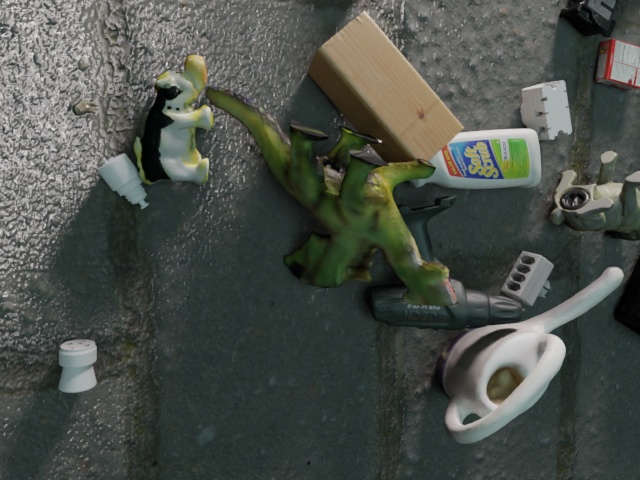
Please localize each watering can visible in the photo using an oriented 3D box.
[{"bbox_3d":[0.310,0.172,0.809,0.350,0.223,0.104,-43,93,-12],"label":"watering can"}]

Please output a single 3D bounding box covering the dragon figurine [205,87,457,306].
[{"bbox_3d":[0.002,-0.035,0.693,0.124,0.413,0.238,-34,145,-56],"label":"dragon figurine"}]
